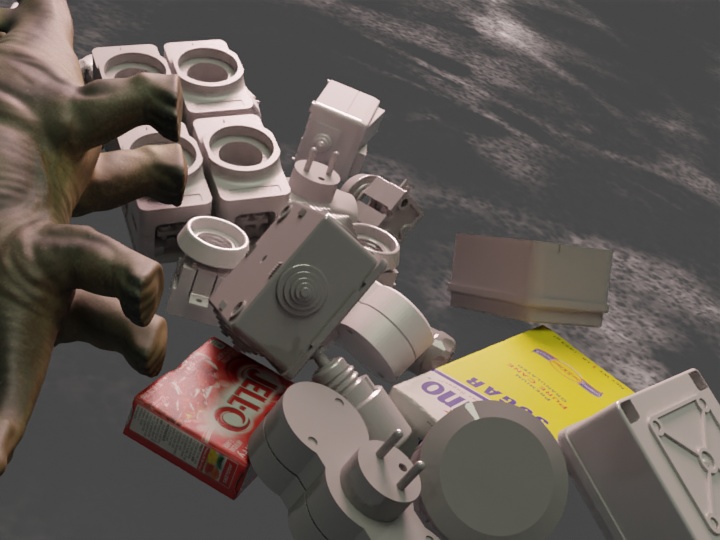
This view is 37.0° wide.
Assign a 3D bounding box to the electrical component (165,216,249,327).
[{"bbox_3d":[-0.101,-0.001,0.704,0.048,0.055,0.066,17,27,-11],"label":"electrical component"}]

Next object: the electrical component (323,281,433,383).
[{"bbox_3d":[-0.026,0.031,0.706,0.138,0.052,0.074,35,69,31],"label":"electrical component"}]

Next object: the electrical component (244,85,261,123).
[{"bbox_3d":[-0.121,-0.137,0.939,0.078,0.058,0.057,1,31,-36],"label":"electrical component"}]

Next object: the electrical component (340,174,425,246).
[{"bbox_3d":[0.014,-0.049,0.881,0.055,0.066,0.048,35,-6,40],"label":"electrical component"}]

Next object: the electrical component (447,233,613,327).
[{"bbox_3d":[0.126,0.007,0.810,0.078,0.057,0.113,6,2,-29],"label":"electrical component"}]

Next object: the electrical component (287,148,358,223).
[{"bbox_3d":[-0.039,-0.058,0.828,0.077,0.079,0.043,7,31,-27],"label":"electrical component"}]

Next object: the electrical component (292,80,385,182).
[{"bbox_3d":[-0.019,-0.125,0.985,0.061,0.061,0.096,22,27,-1],"label":"electrical component"}]

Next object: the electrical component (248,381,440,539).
[{"bbox_3d":[0.005,0.109,0.528,0.052,0.073,0.138,-1,47,-48],"label":"electrical component"}]

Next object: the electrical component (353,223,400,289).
[{"bbox_3d":[0.000,0.000,0.777,0.066,0.055,0.048,1,34,-36],"label":"electrical component"}]

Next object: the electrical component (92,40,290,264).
[{"bbox_3d":[-0.128,-0.095,0.786,0.105,0.060,0.186,-8,48,-20],"label":"electrical component"}]

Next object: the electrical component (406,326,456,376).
[{"bbox_3d":[0.032,0.050,0.734,0.061,0.035,0.035,25,27,11],"label":"electrical component"}]

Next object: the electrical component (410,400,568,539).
[{"bbox_3d":[0.065,0.112,0.570,0.080,0.051,0.080,3,71,-10],"label":"electrical component"}]

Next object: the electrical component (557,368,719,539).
[{"bbox_3d":[0.187,0.125,0.644,0.109,0.056,0.108,-10,67,-47],"label":"electrical component"}]

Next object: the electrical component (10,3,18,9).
[{"bbox_3d":[-0.275,-0.189,0.909,0.047,0.065,0.076,15,28,-14],"label":"electrical component"}]

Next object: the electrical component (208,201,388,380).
[{"bbox_3d":[-0.041,0.008,0.637,0.048,0.099,0.100,42,-4,-19],"label":"electrical component"}]

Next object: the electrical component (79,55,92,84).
[{"bbox_3d":[-0.232,-0.173,0.947,0.035,0.035,0.061,20,25,-3],"label":"electrical component"}]

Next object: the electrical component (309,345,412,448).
[{"bbox_3d":[-0.004,0.079,0.619,0.078,0.040,0.040,55,30,-2],"label":"electrical component"}]
